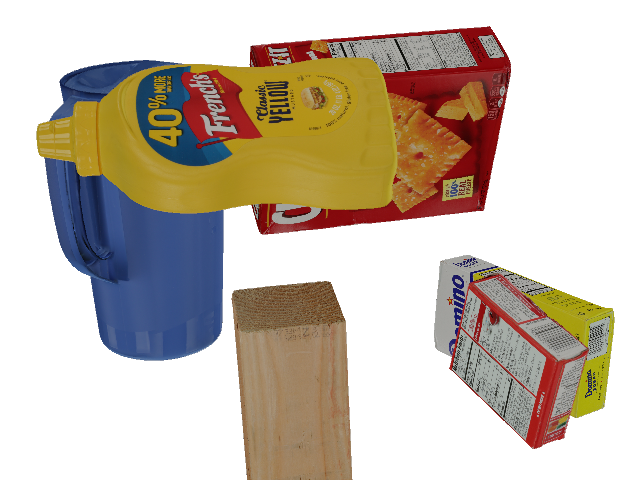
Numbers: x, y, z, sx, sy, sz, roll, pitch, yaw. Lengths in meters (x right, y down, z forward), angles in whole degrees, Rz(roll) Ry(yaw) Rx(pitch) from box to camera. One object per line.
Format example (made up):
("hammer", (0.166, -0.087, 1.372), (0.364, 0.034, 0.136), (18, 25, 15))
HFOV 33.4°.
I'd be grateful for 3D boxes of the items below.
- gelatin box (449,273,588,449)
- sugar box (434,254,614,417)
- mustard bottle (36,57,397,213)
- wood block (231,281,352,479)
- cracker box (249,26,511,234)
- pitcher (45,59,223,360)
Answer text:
("gelatin box", (0.124, 0.075, 0.676), (0.030, 0.073, 0.089), (-15, 38, -28))
("sugar box", (0.177, 0.081, 0.958), (0.048, 0.093, 0.176), (-12, 22, -38))
("mustard bottle", (-0.058, -0.058, 0.590), (0.191, 0.096, 0.058), (-3, -39, -6))
("wood block", (-0.024, 0.150, 0.936), (0.090, 0.206, 0.091), (-5, 21, -7))
("cracker box", (0.047, -0.093, 0.931), (0.213, 0.164, 0.072), (-7, 45, -12))
("pitcher", (-0.148, -0.023, 0.893), (0.149, 0.243, 0.145), (-5, 21, -13))
